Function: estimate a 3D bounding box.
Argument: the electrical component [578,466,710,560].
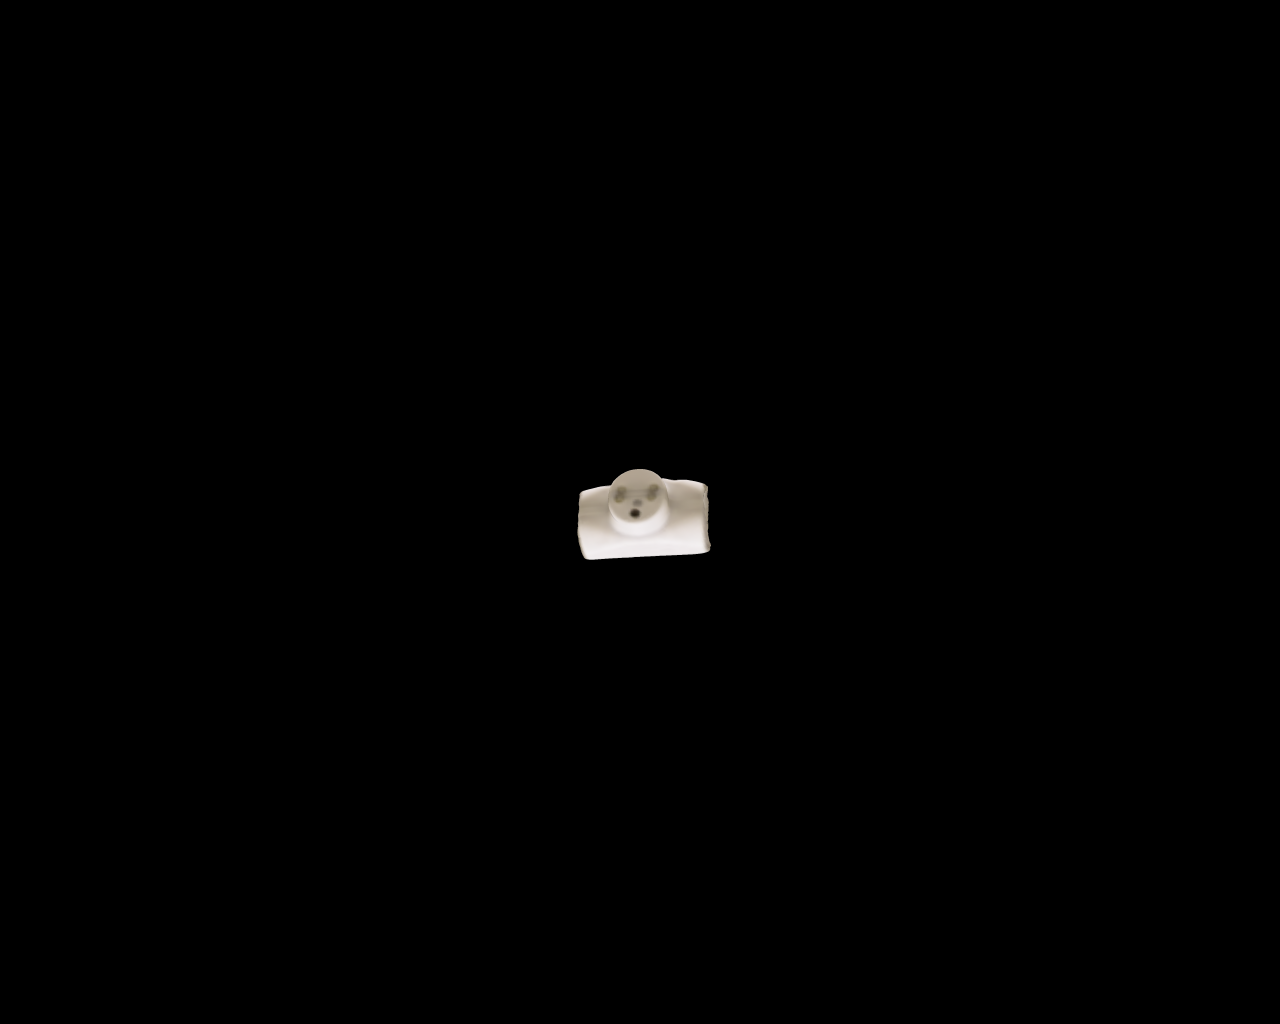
[{"bbox_3d":[0.001,-0.003,0.650,0.077,0.044,0.079,-4,-28,7],"label":"electrical component"}]
